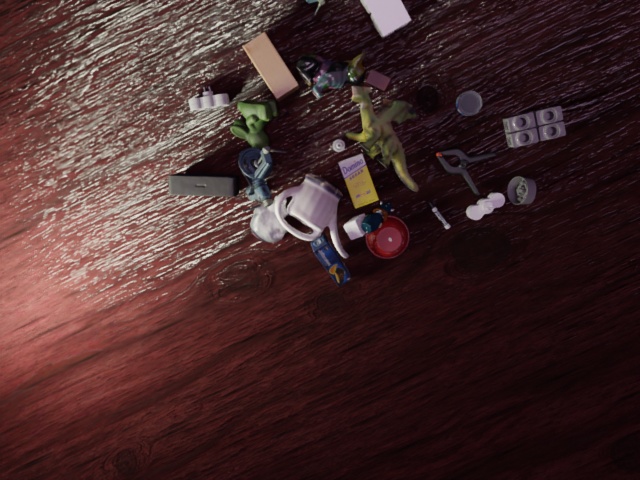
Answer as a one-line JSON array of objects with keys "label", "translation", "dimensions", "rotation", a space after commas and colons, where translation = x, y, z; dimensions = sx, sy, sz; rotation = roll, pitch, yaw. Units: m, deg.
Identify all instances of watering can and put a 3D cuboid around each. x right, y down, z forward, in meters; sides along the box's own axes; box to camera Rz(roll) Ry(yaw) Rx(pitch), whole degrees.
[{"label": "watering can", "translation": [0.006, -0.091, 1.813], "dimensions": [0.344, 0.105, 0.225], "rotation": [31, 87, -25]}]

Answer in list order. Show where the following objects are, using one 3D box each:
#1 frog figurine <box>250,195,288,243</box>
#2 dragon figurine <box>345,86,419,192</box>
[{"label": "frog figurine", "translation": [-0.166, -0.074, 1.808], "dimensions": [0.138, 0.123, 0.157], "rotation": [43, 108, 14]}, {"label": "dragon figurine", "translation": [0.249, -0.378, 1.789], "dimensions": [0.408, 0.123, 0.243], "rotation": [37, 87, -14]}]
